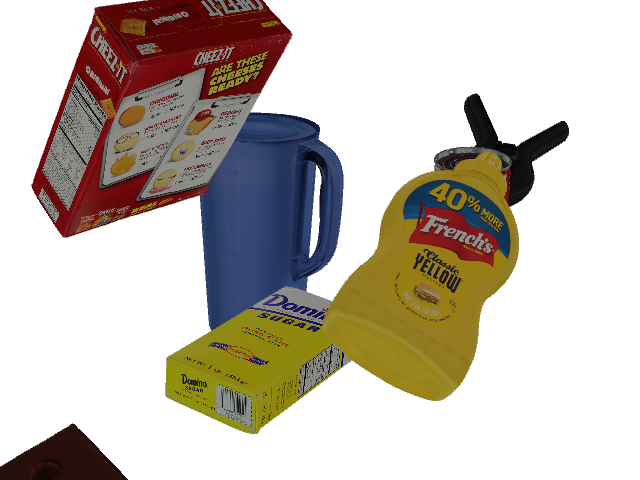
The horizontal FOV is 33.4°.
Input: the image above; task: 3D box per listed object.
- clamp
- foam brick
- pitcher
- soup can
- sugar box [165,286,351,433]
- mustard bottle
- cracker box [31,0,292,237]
[{"bbox_3d":[0.191,-0.096,1.167,0.120,0.039,0.171,22,49,18],"label":"clamp"},{"bbox_3d":[-0.111,0.135,0.493,0.052,0.051,0.078,-30,43,-29],"label":"foam brick"},{"bbox_3d":[-0.060,-0.011,1.157,0.145,0.243,0.149,-3,20,-11],"label":"pitcher"},{"bbox_3d":[0.135,-0.025,0.957,0.068,0.102,0.068,-1,24,0],"label":"soup can"},{"bbox_3d":[-0.042,0.097,0.917,0.093,0.048,0.175,19,30,27],"label":"sugar box"},{"bbox_3d":[0.083,0.009,0.726,0.096,0.191,0.058,31,-34,1],"label":"mustard bottle"},{"bbox_3d":[-0.141,-0.110,0.913,0.163,0.072,0.214,-21,-25,-42],"label":"cracker box"}]
